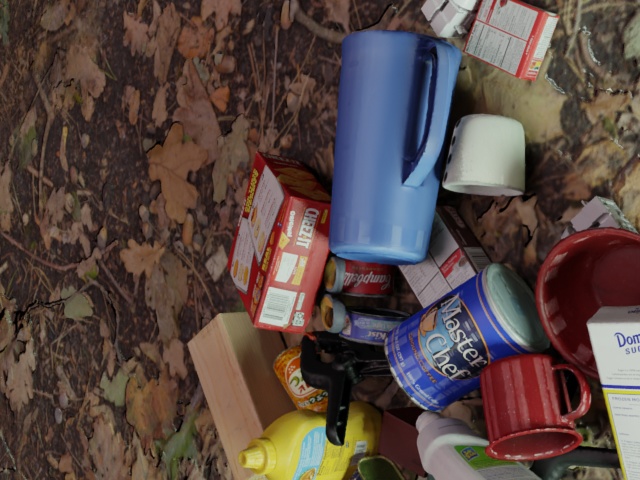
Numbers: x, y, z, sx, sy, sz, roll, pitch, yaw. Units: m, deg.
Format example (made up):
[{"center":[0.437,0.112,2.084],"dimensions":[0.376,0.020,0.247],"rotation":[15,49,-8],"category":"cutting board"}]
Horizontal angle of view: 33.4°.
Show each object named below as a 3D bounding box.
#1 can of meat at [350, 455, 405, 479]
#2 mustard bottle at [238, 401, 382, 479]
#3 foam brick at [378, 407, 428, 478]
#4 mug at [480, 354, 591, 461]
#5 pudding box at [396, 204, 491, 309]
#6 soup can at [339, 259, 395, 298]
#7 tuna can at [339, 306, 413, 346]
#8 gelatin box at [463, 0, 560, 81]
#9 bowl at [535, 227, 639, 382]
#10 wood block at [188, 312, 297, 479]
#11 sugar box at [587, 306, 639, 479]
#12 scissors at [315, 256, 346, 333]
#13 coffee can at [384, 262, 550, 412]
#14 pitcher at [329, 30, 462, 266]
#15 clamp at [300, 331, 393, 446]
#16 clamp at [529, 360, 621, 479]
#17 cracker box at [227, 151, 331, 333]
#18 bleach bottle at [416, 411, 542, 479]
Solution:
[{"center":[0.066,0.319,1.247],"dimensions":[0.102,0.057,0.084],"rotation":[53,128,34],"category":"can of meat"},{"center":[-0.015,0.242,1.236],"dimensions":[0.058,0.191,0.096],"rotation":[31,112,43],"category":"mustard bottle"},{"center":[0.112,0.227,1.203],"dimensions":[0.078,0.051,0.053],"rotation":[22,106,45],"category":"foam brick"},{"center":[0.208,0.156,1.025],"dimensions":[0.117,0.093,0.081],"rotation":[-33,51,40],"category":"mug"},{"center":[0.138,0.030,1.188],"dimensions":[0.090,0.039,0.113],"rotation":[-52,51,34],"category":"pudding box"},{"center":[0.056,0.013,1.254],"dimensions":[0.069,0.068,0.102],"rotation":[7,95,47],"category":"soup can"},{"center":[0.066,0.099,1.230],"dimensions":[0.086,0.085,0.034],"rotation":[9,95,47],"category":"tuna can"},{"center":[0.201,-0.218,1.130],"dimensions":[0.089,0.030,0.073],"rotation":[37,117,42],"category":"gelatin box"},{"center":[0.285,0.055,0.993],"dimensions":[0.162,0.055,0.162],"rotation":[18,121,32],"category":"bowl"},{"center":[-0.085,0.204,1.388],"dimensions":[0.090,0.090,0.206],"rotation":[-43,59,39],"category":"wood block"},{"center":[0.305,0.145,0.952],"dimensions":[0.094,0.048,0.176],"rotation":[-4,106,40],"category":"sugar box"},{"center":[0.003,0.053,1.284],"dimensions":[0.202,0.016,0.096],"rotation":[-133,49,-71],"category":"scissors"},{"center":[0.152,0.102,1.107],"dimensions":[0.140,0.102,0.103],"rotation":[-37,63,29],"category":"coffee can"},{"center":[0.080,-0.099,1.153],"dimensions":[0.145,0.149,0.243],"rotation":[5,83,20],"category":"pitcher"},{"center":[0.029,0.158,1.245],"dimensions":[0.210,0.164,0.036],"rotation":[20,138,53],"category":"clamp"},{"center":[0.232,0.195,1.085],"dimensions":[0.172,0.039,0.120],"rotation":[-34,54,38],"category":"clamp"},{"center":[-0.049,-0.002,1.311],"dimensions":[0.214,0.072,0.164],"rotation":[-125,49,-67],"category":"cracker box"},{"center":[0.178,0.248,1.054],"dimensions":[0.251,0.102,0.068],"rotation":[44,122,52],"category":"bleach bottle"}]
